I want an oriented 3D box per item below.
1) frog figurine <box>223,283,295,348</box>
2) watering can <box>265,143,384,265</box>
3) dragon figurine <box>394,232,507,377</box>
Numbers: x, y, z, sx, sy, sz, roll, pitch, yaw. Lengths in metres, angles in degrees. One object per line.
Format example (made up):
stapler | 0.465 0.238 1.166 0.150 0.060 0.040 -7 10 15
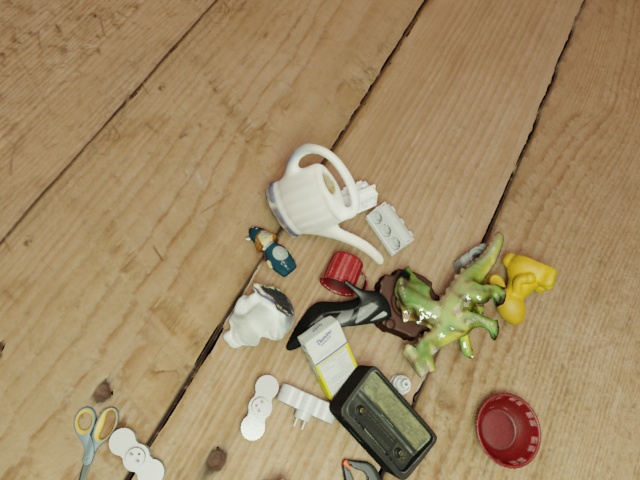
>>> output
frog figurine | -0.141 0.189 1.196 0.137 0.124 0.158 35 103 -5
watering can | 0.004 -0.064 1.264 0.344 0.222 0.106 64 27 -14
dragon figurine | 0.301 0.133 1.233 0.242 0.120 0.418 19 67 -5
